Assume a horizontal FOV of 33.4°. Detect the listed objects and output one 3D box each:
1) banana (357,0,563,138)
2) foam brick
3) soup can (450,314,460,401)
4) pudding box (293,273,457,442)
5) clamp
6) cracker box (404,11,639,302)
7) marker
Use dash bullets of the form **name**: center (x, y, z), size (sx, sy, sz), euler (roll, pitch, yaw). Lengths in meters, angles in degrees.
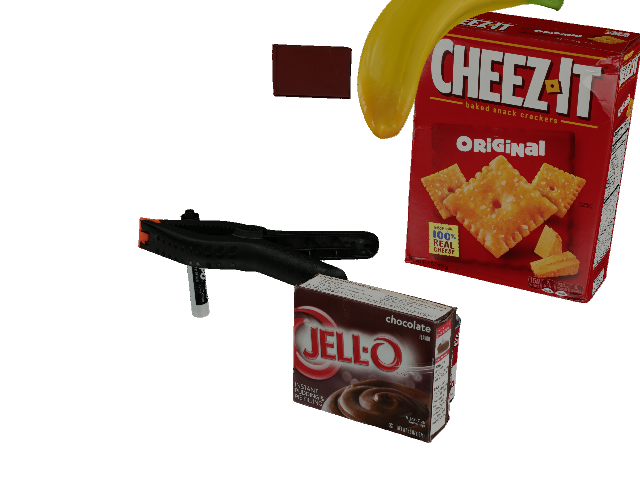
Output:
- **banana**: center (0.071, -0.127, 0.630), size (0.070, 0.037, 0.197), euler (33, 52, 23)
- **foam brick**: center (-0.009, -0.171, 1.077), size (0.078, 0.051, 0.053), euler (1, 12, -5)
- **soup can**: center (0.129, 0.138, 1.265), size (0.068, 0.102, 0.068), euler (1, 22, -1)
- **pudding box**: center (0.035, 0.079, 0.737), size (0.114, 0.090, 0.039), euler (11, 23, 27)
- **clamp**: center (-0.057, 0.009, 0.909), size (0.210, 0.036, 0.164), euler (6, 12, 4)
- **cracker box**: center (0.159, -0.069, 0.870), size (0.164, 0.214, 0.072), euler (14, 29, 24)
- **marker**: center (-0.131, 0.024, 1.114), size (0.020, 0.121, 0.020), euler (-2, 26, 1)
